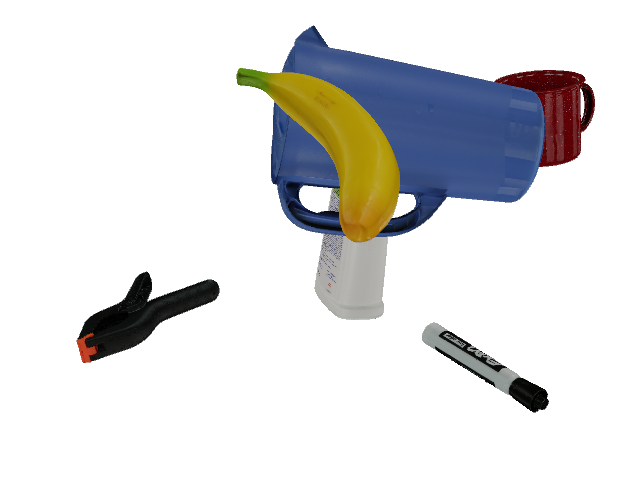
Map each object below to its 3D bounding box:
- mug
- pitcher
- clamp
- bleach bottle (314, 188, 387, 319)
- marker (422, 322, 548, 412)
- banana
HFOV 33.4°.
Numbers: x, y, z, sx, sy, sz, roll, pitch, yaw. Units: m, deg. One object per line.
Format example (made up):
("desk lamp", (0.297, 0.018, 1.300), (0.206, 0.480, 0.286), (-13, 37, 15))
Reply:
("mug", (0.236, -0.128, 1.103), (0.117, 0.081, 0.093), (-18, 23, -27))
("pitcher", (0.075, -0.092, 0.986), (0.242, 0.149, 0.145), (8, 36, -8))
("clamp", (-0.192, 0.081, 1.170), (0.120, 0.039, 0.171), (-6, 25, 31))
("bleach bottle", (0.047, -0.041, 1.241), (0.068, 0.251, 0.103), (-1, 21, -23))
("marker", (0.124, 0.095, 0.805), (0.020, 0.020, 0.121), (0, 21, -40))
("banana", (0.010, -0.059, 0.676), (0.069, 0.037, 0.198), (-14, 39, -18))
